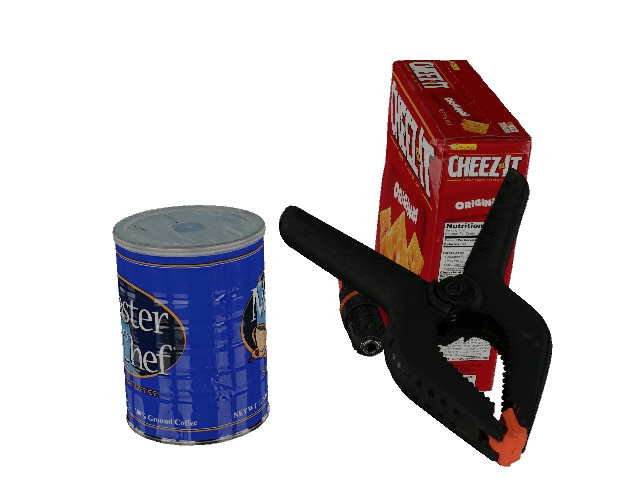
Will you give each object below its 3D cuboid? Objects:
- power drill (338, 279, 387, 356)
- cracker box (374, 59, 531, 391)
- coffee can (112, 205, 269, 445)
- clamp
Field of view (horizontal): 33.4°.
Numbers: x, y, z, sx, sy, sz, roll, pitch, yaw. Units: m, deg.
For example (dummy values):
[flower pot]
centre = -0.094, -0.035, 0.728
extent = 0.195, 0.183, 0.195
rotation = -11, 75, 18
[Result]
[power drill]
centre = 0.114, 0.067, 1.201
extent = 0.187, 0.057, 0.184
rotation = -3, 28, -3
[cracker box]
centre = 0.092, -0.013, 0.832
extent = 0.072, 0.214, 0.164
rotation = -2, 29, -10
[coffee can]
centre = -0.088, 0.056, 0.741
extent = 0.103, 0.140, 0.103
rotation = -1, 17, 0
[clamp]
centre = 0.065, 0.038, 0.624
extent = 0.164, 0.210, 0.036
rotation = -6, -44, -4
